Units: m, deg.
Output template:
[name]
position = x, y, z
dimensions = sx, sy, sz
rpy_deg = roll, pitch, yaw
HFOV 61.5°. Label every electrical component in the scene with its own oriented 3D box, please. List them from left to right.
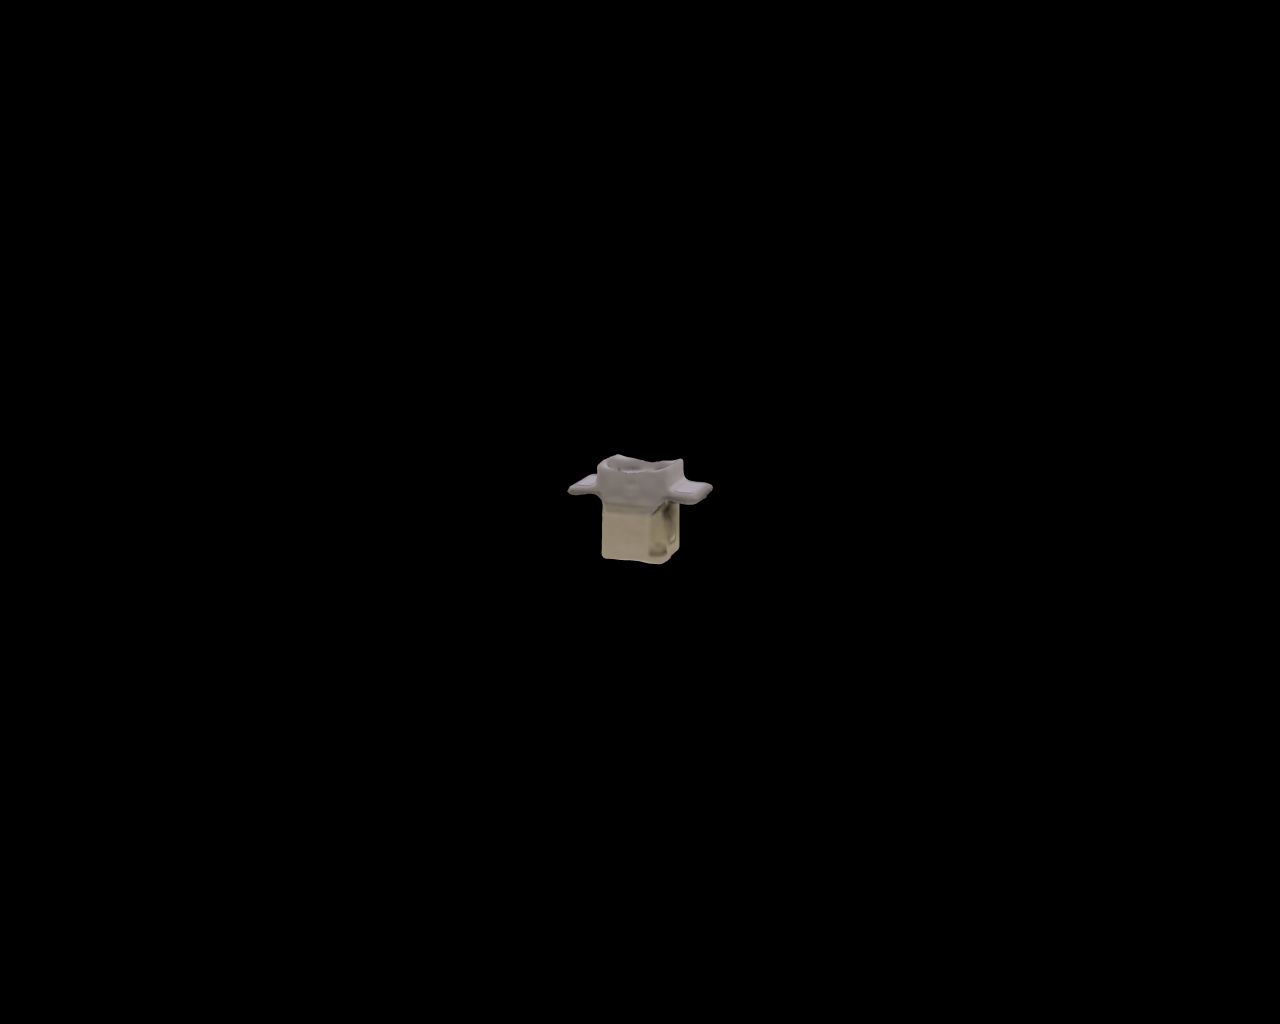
[electrical component]
position = 0.001, -0.003, 0.650
dimensions = 0.081, 0.063, 0.042
rpy_deg = 5, 16, 18
